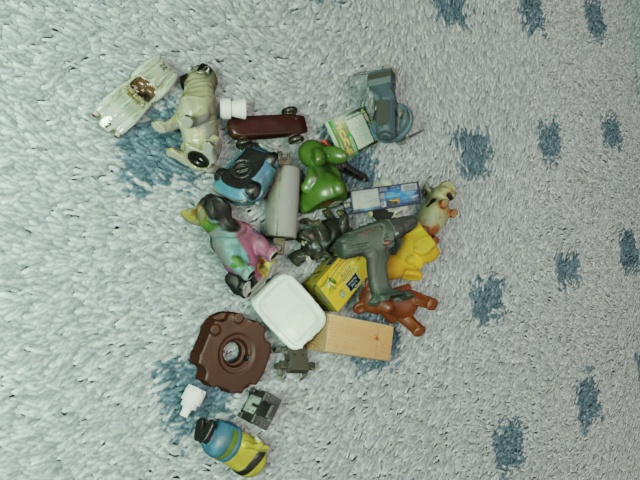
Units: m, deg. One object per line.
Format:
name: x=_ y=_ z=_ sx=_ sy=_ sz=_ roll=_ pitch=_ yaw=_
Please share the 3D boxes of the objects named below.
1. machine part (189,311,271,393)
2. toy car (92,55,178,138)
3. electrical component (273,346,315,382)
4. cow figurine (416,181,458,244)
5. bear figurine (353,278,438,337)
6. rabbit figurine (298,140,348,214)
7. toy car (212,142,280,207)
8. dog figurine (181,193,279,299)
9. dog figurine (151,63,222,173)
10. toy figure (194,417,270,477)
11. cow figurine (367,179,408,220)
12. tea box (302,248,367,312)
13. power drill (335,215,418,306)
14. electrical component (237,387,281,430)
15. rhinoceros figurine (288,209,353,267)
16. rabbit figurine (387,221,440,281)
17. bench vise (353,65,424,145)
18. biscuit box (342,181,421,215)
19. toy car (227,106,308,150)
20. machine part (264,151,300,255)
machine part: x=-0.189 y=0.242 z=1.156 sx=0.179 sy=0.056 sz=0.179 roll=3 pitch=86 yaw=-36
toy car: x=-0.367 y=-0.288 z=1.074 sx=0.073 sy=0.056 sz=0.202 roll=47 pitch=61 yaw=-23
electrical component: x=-0.062 y=0.287 z=1.254 sx=0.102 sy=0.045 sz=0.078 roll=6 pitch=54 yaw=-38
cow figurine: x=0.326 y=-0.084 z=1.534 sx=0.085 sy=0.127 sz=0.195 roll=39 pitch=79 yaw=-26
bear figurine: x=0.191 y=0.167 z=1.388 sx=0.195 sy=0.132 sz=0.120 roll=17 pitch=100 yaw=-46
rabbit figurine: x=-0.008 y=-0.166 z=1.284 sx=0.121 sy=0.159 sz=0.170 roll=-15 pitch=79 yaw=-24
toy car: x=-0.155 y=-0.133 z=1.187 sx=0.161 sy=0.109 sz=0.102 roll=-57 pitch=159 yaw=-24
dog figurine: x=-0.197 y=0.002 z=1.151 sx=0.219 sy=0.191 sz=0.108 roll=44 pitch=60 yaw=14
dog figurine: x=-0.247 y=-0.259 z=1.145 sx=0.172 sy=0.121 sz=0.190 roll=75 pitch=26 yaw=-47
toy figure: x=-0.187 y=0.433 z=1.126 sx=0.180 sy=0.082 sz=0.089 roll=39 pitch=84 yaw=-35
cow figurine: x=0.181 y=-0.073 z=1.446 sx=0.098 sy=0.068 sz=0.167 roll=-44 pitch=107 yaw=-24
tea box: x=0.049 y=0.087 z=1.335 sx=0.098 sy=0.068 sz=0.169 roll=52 pitch=58 yaw=-19
power drill: x=0.162 y=0.049 z=1.297 sx=0.232 sy=0.086 sz=0.207 roll=-9 pitch=81 yaw=-20
electrical component: x=-0.122 y=0.363 z=1.155 sx=0.047 sy=0.119 sz=0.075 roll=39 pitch=62 yaw=-27
rhinoceros figurine: x=-0.003 y=-0.004 z=1.310 sx=0.190 sy=0.073 sz=0.112 roll=-33 pitch=116 yaw=-35
rabbit figurine: x=0.224 y=0.045 z=1.430 sx=0.173 sy=0.122 sz=0.162 roll=-37 pitch=149 yaw=0
bench vise: x=0.190 y=-0.341 z=1.444 sx=0.240 sy=0.129 sz=0.223 roll=40 pitch=37 yaw=-58
biscuit box: x=0.157 y=-0.106 z=1.368 sx=0.203 sy=0.063 sz=0.059 roll=-10 pitch=91 yaw=-23
toy car: x=-0.123 y=-0.262 z=1.252 sx=0.202 sy=0.053 sz=0.089 roll=-12 pitch=82 yaw=-32
machine part: x=-0.087 y=-0.086 z=1.248 sx=0.079 sy=0.079 sz=0.243 roll=7 pitch=81 yaw=-35
